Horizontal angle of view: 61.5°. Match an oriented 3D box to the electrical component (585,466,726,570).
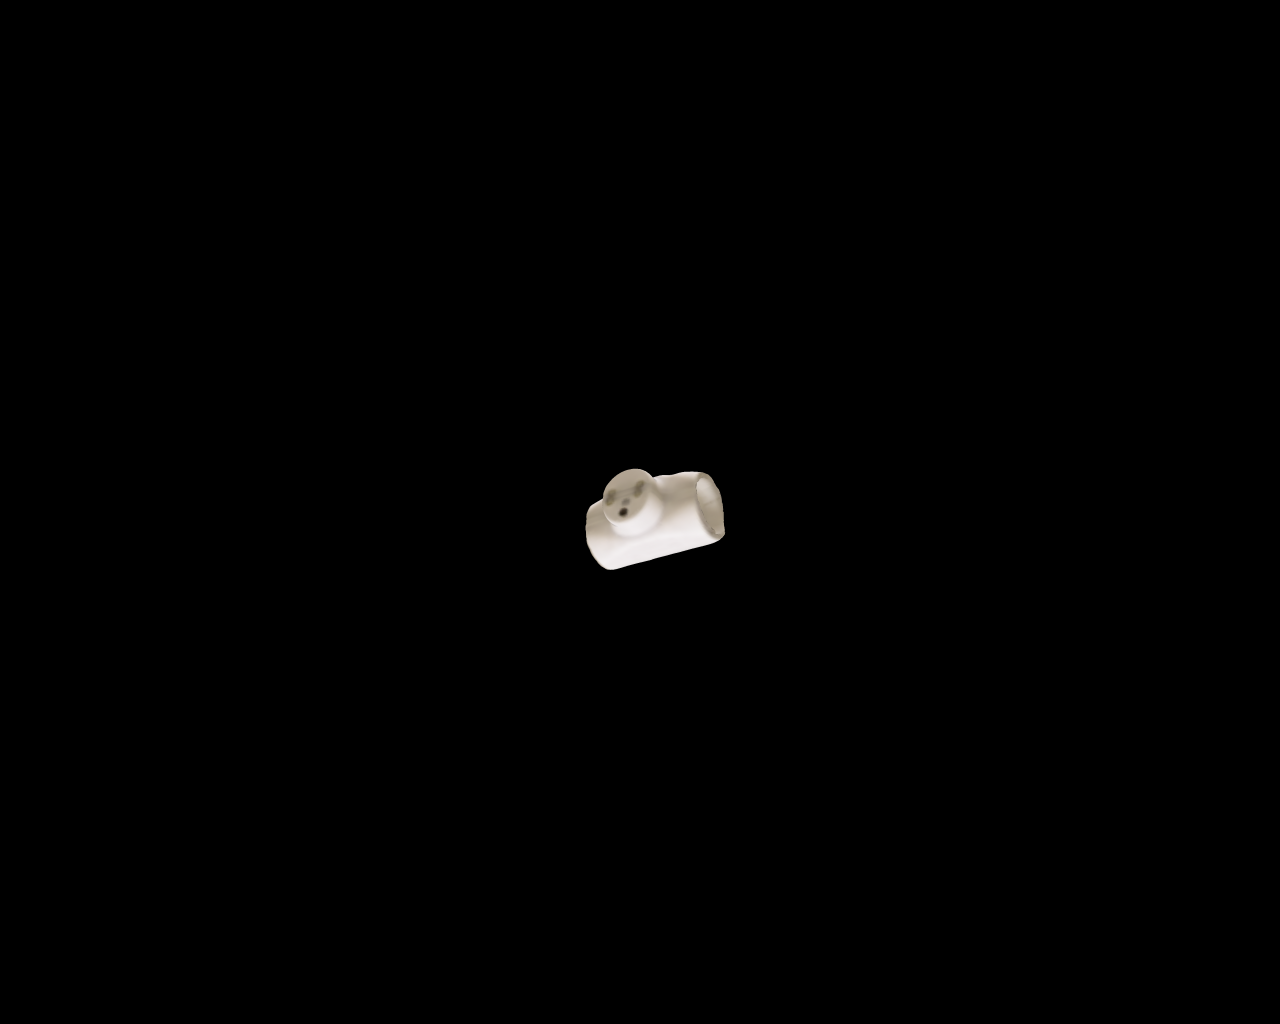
[{"bbox_3d":[0.001,-0.003,0.650,0.077,0.044,0.079,-17,-36,24],"label":"electrical component"}]
